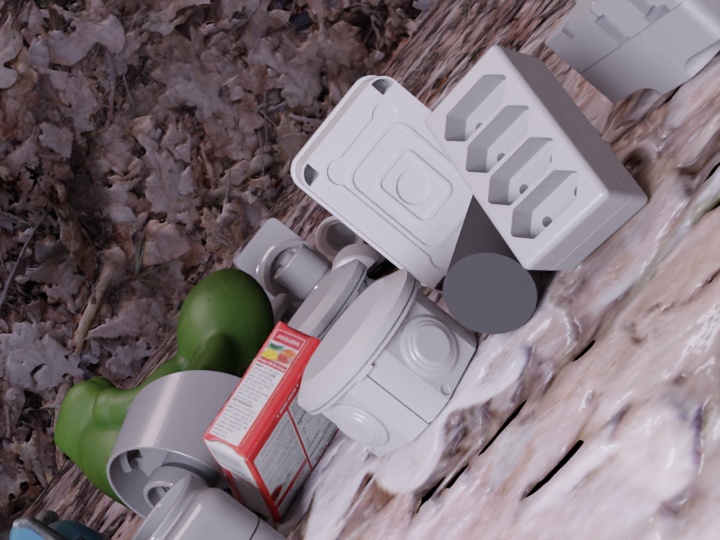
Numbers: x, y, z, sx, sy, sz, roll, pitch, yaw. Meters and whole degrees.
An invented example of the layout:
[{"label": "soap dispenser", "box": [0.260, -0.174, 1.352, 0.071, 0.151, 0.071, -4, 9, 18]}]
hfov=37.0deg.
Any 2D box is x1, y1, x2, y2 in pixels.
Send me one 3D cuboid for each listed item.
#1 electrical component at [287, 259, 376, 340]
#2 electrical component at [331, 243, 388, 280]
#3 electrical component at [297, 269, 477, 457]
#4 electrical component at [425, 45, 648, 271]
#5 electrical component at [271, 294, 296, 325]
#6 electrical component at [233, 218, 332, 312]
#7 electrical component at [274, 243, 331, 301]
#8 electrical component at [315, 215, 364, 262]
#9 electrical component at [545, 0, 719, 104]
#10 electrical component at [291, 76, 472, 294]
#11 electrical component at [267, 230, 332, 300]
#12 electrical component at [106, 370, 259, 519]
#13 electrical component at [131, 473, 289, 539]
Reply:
[{"label": "electrical component", "box": [-0.011, 0.037, 0.645, 0.080, 0.051, 0.080, -49, 9, 10]}, {"label": "electrical component", "box": [0.000, 0.000, 0.777, 0.040, 0.040, 0.078, -49, 9, 15]}, {"label": "electrical component", "box": [0.012, 0.043, 0.503, 0.080, 0.051, 0.080, -50, 9, 10]}, {"label": "electrical component", "box": [0.084, -0.046, 0.460, 0.076, 0.083, 0.047, 1, -40, -50]}, {"label": "electrical component", "box": [-0.075, 0.072, 0.829, 0.089, 0.050, 0.055, -45, 10, 33]}, {"label": "electrical component", "box": [-0.054, 0.003, 0.878, 0.050, 0.089, 0.056, -52, 9, -5]}, {"label": "electrical component", "box": [-0.031, 0.011, 0.808, 0.044, 0.065, 0.044, -49, 9, 10]}, {"label": "electrical component", "box": [-0.017, -0.034, 1.005, 0.044, 0.044, 0.065, -49, 4, 11]}, {"label": "electrical component", "box": [0.141, -0.122, 0.510, 0.050, 0.056, 0.089, -55, 9, -21]}, {"label": "electrical component", "box": [0.025, -0.049, 0.611, 0.078, 0.113, 0.057, -51, 12, 1]}, {"label": "electrical component", "box": [-0.075, 0.019, 1.014, 0.096, 0.062, 0.061, -55, 9, -21]}, {"label": "electrical component", "box": [-0.095, 0.111, 0.628, 0.099, 0.099, 0.064, -43, 18, 44]}, {"label": "electrical component", "box": [-0.079, 0.141, 0.536, 0.053, 0.059, 0.095, -54, 9, -20]}]
